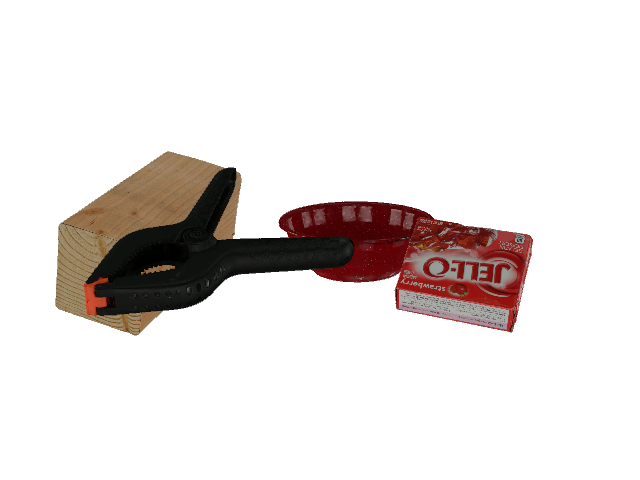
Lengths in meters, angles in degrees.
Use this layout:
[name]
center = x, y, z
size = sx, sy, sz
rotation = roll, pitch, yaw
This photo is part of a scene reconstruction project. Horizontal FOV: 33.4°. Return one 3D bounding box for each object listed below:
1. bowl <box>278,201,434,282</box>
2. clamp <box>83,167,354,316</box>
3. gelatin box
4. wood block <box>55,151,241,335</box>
[bowl]
center = 0.038, 0.004, 1.104
size = 0.162, 0.055, 0.162
rotation = -1, 15, 0
[clamp]
center = -0.101, 0.004, 0.859
size = 0.209, 0.036, 0.165
rotation = -20, 39, -30
[gelatin box]
center = 0.106, 0.023, 0.788
size = 0.089, 0.073, 0.030
rotation = 10, -40, 14
[wood block]
center = -0.162, -0.004, 1.038
size = 0.090, 0.091, 0.205
rotation = 17, 28, 13
